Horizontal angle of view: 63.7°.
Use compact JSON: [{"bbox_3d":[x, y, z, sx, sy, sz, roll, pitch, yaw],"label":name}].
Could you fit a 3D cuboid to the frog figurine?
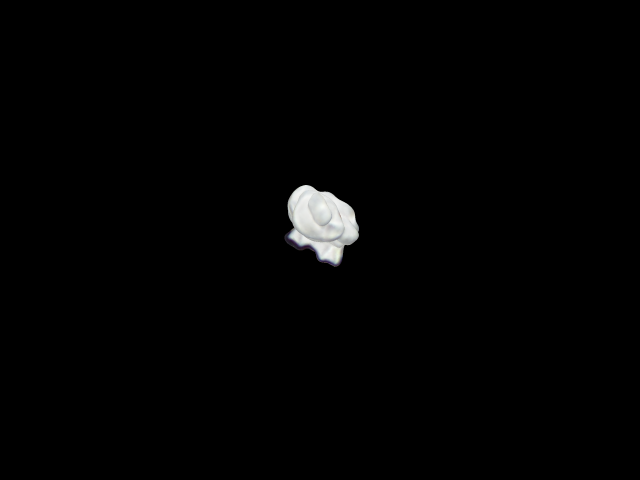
[{"bbox_3d":[0.003,-0.043,0.850,0.124,0.139,0.156,-33,-27,-20],"label":"frog figurine"}]
